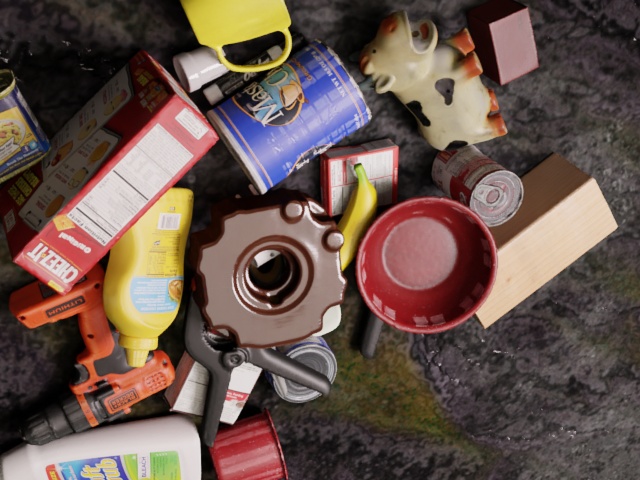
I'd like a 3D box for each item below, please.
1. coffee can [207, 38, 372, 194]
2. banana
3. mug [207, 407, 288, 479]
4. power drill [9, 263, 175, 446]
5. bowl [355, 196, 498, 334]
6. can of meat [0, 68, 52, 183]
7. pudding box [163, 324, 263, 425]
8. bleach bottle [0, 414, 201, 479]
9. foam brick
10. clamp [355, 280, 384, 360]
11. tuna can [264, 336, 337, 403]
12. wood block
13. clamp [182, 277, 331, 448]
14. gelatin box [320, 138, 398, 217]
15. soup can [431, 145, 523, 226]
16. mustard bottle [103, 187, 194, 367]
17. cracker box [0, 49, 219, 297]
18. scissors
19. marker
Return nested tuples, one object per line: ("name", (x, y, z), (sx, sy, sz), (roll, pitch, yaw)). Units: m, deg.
("coffee can", (-0.032, -0.129, 1.112), (0.140, 0.103, 0.102), (-35, 124, -4))
("banana", (0.009, 0.008, 1.203), (0.069, 0.037, 0.198), (33, 95, -22))
("mug", (-0.092, 0.265, 1.309), (0.081, 0.093, 0.117), (-16, 157, -10))
("power drill", (-0.269, 0.126, 1.171), (0.184, 0.057, 0.187), (-27, 126, -13))
("bowl", (0.118, 0.023, 1.215), (0.162, 0.055, 0.162), (-1, 105, -3))
("can of meat", (-0.321, -0.103, 1.029), (0.102, 0.057, 0.084), (-29, 126, -7))
("pudding box", (-0.121, 0.157, 1.261), (0.089, 0.039, 0.113), (20, 103, -28))
("bleach bottle", (-0.268, 0.269, 1.243), (0.250, 0.068, 0.102), (-7, 120, -17))
("foam brick", (0.205, -0.224, 1.197), (0.053, 0.051, 0.078), (-25, 123, -11))
("clamp", (0.097, 0.060, 1.305), (0.120, 0.039, 0.171), (-17, 121, -16))
("tuna can", (-0.023, 0.156, 1.306), (0.086, 0.034, 0.086), (-10, 119, -19))
("wood block", (0.246, 0.000, 1.308), (0.206, 0.091, 0.090), (-37, 124, -2))
("clamp", (-0.104, 0.136, 1.211), (0.164, 0.036, 0.210), (-31, 115, 3))
("gelatin box", (0.044, -0.072, 1.219), (0.089, 0.030, 0.073), (-12, 121, -17))
("soup can", (0.180, -0.068, 1.236), (0.068, 0.102, 0.068), (-10, 119, -19))
("mustard bottle", (-0.183, 0.038, 1.117), (0.096, 0.058, 0.191), (2, 96, -58))
("cracker box", (-0.208, -0.069, 1.030), (0.214, 0.164, 0.072), (-45, 122, 3))
("scissors", (-0.057, 0.079, 1.236), (0.096, 0.016, 0.201), (-37, 111, -12))
("marker", (-0.068, -0.181, 1.120), (0.121, 0.020, 0.020), (-33, 124, -5))
